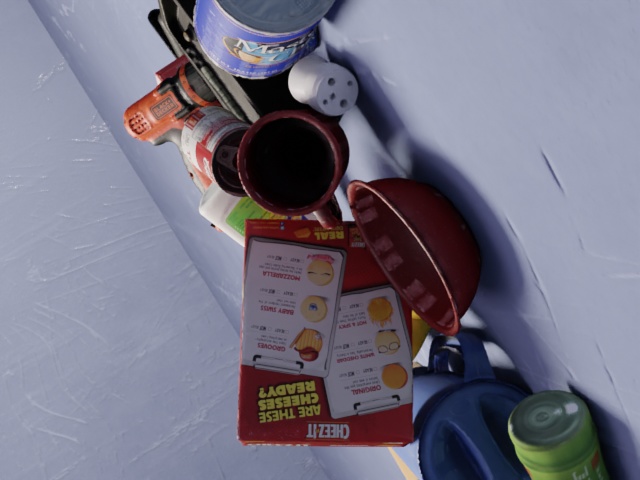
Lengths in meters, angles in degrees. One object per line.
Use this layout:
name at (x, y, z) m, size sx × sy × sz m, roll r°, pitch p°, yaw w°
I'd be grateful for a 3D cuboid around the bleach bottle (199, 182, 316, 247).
bleach bottle at (-0.008, 0.001, 1.189) m, size 0.250 × 0.103 × 0.068 m, roll 37°, pitch -161°, yaw -16°

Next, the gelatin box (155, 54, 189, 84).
gelatin box at (-0.159, -0.196, 1.293) m, size 0.030 × 0.073 × 0.089 m, roll 54°, pitch 169°, yaw 8°

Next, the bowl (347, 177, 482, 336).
bowl at (0.091, 0.003, 0.931) m, size 0.162 × 0.055 × 0.162 m, roll 53°, pitch 168°, yaw 16°

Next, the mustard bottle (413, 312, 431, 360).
mustard bottle at (0.073, 0.103, 1.151) m, size 0.192 × 0.058 × 0.096 m, roll 122°, pitch 156°, yaw -46°

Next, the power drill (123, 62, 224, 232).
power drill at (-0.111, -0.116, 1.221) m, size 0.187 × 0.185 × 0.057 m, roll 56°, pitch -150°, yaw -11°

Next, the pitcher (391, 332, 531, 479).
pitcher at (0.136, 0.186, 1.108) m, size 0.145 × 0.149 × 0.243 m, roll 39°, pitch 174°, yaw -8°

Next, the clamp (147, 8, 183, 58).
clamp at (-0.173, -0.238, 1.412) m, size 0.171 × 0.039 × 0.120 m, roll 61°, pitch 177°, yaw -27°

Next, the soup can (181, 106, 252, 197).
soup can at (-0.090, -0.089, 1.044) m, size 0.102 × 0.068 × 0.068 m, roll 38°, pitch 159°, yaw 58°

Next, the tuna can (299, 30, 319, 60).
tuna can at (-0.038, -0.201, 0.963) m, size 0.086 × 0.033 × 0.086 m, roll 53°, pitch 168°, yaw 16°

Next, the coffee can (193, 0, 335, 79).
coffee can at (-0.045, -0.194, 0.843) m, size 0.103 × 0.102 × 0.140 m, roll 57°, pitch 169°, yaw -1°

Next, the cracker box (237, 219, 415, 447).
cracker box at (0.005, 0.090, 1.027) m, size 0.072 × 0.164 × 0.213 m, roll 92°, pitch 179°, yaw -74°

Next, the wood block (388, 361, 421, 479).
wood block at (0.147, 0.270, 1.342) m, size 0.206 × 0.090 × 0.091 m, roll 60°, pitch 169°, yaw -18°

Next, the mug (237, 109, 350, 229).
mug at (-0.012, -0.064, 0.956) m, size 0.117 × 0.093 × 0.081 m, roll 58°, pitch -164°, yaw -4°
